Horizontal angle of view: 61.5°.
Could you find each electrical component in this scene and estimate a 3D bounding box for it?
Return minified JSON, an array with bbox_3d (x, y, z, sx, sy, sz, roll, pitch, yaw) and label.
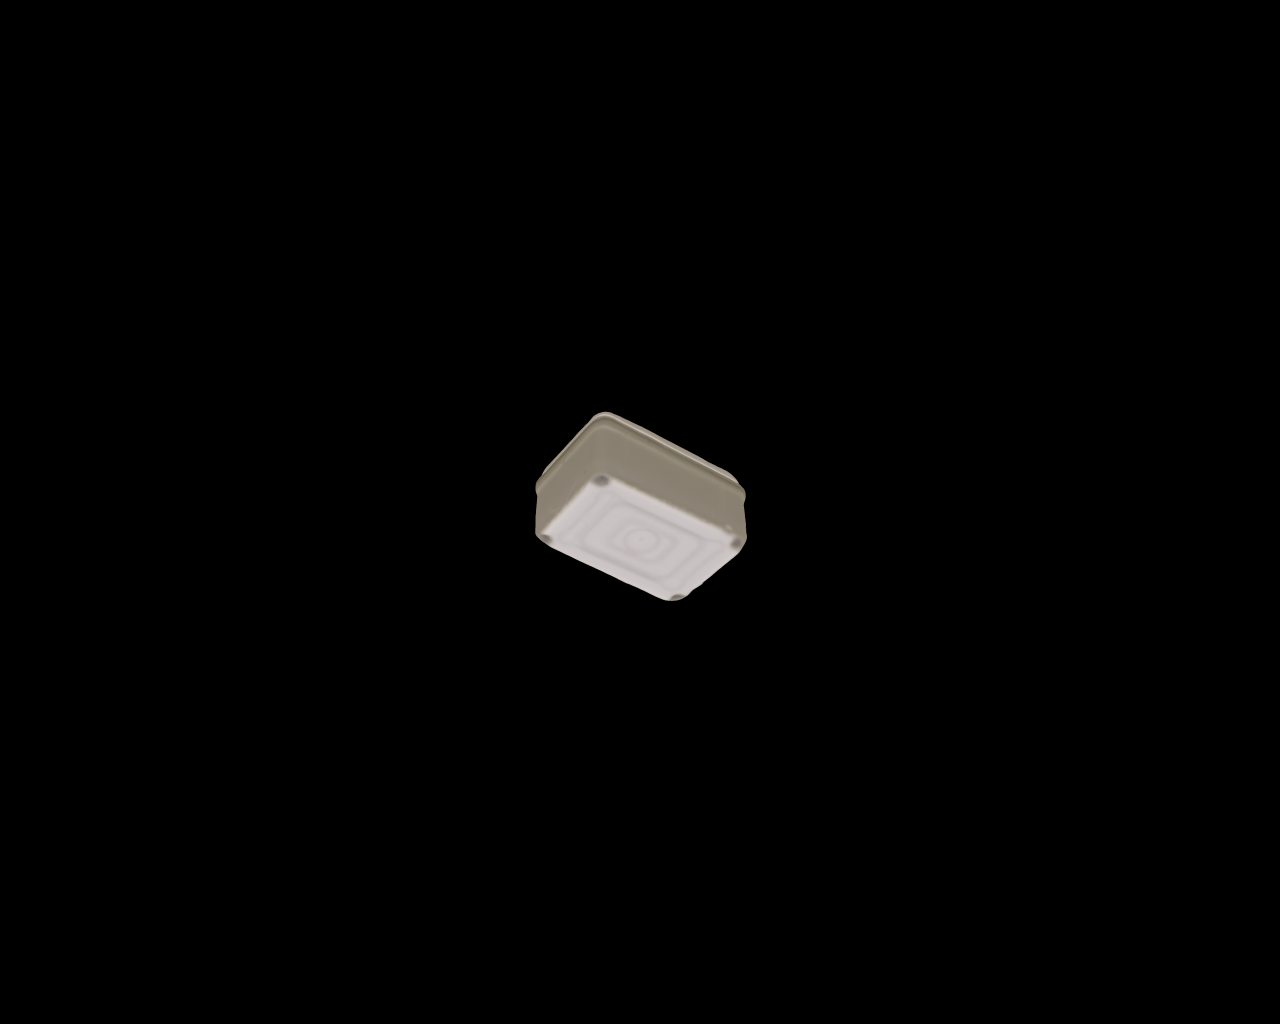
[{"bbox_3d":[0.001,-0.003,0.650,0.113,0.057,0.078,26,-49,-25],"label":"electrical component"}]
